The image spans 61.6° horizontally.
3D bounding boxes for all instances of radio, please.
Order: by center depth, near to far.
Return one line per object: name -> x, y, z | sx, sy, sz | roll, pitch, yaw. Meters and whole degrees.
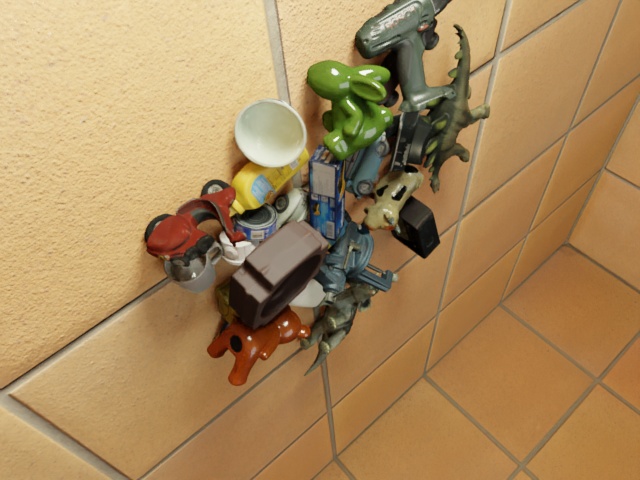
radio -> 0.257, -0.042, 1.497 | 0.073, 0.131, 0.229 | -47, 151, -6

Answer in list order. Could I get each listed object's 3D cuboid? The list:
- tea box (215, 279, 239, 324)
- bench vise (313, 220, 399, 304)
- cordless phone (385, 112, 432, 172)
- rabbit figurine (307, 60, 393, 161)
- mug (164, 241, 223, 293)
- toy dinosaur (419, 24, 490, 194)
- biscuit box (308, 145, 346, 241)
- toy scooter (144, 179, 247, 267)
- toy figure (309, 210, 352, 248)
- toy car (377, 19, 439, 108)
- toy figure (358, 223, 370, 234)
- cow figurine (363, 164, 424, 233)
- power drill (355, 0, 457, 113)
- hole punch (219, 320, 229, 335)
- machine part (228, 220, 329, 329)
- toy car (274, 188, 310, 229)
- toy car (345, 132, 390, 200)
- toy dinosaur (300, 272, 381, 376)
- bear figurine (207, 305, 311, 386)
tea box -> -0.144, 0.113, 1.208 | 0.170, 0.068, 0.098 | -29, 145, -28
bench vise -> 0.093, 0.073, 1.318 | 0.240, 0.224, 0.129 | 26, 142, -24
cordless phone -> 0.150, -0.216, 1.224 | 0.184, 0.089, 0.146 | -19, 141, -24
rabbit figurine -> 0.050, -0.248, 0.965 | 0.159, 0.121, 0.170 | -15, 134, 28
mug -> -0.231, 0.050, 1.017 | 0.109, 0.081, 0.107 | -46, 162, -16
toy dinosaur -> 0.311, -0.298, 1.299 | 0.198, 0.105, 0.470 | -26, 139, -29
biscuit box -> 0.016, -0.091, 1.100 | 0.202, 0.059, 0.063 | 89, 21, -45
toy scooter -> -0.201, -0.015, 0.913 | 0.184, 0.135, 0.075 | -40, 151, -13
toy figure -> -0.005, -0.006, 1.230 | 0.180, 0.089, 0.082 | -42, 110, -4
toy car -> 0.158, -0.359, 1.069 | 0.089, 0.053, 0.202 | 25, 104, -39
toy figure -> 0.085, 0.023, 1.425 | 0.154, 0.058, 0.064 | -52, -171, 2
cow figurine -> 0.179, -0.102, 1.327 | 0.195, 0.127, 0.085 | -49, 148, -4
power drill -> 0.192, -0.355, 0.998 | 0.232, 0.086, 0.207 | -25, 123, -5
hole punch -> -0.183, 0.221, 1.287 | 0.116, 0.092, 0.142 | -57, 170, -63
machine part -> -0.085, 0.066, 1.067 | 0.201, 0.087, 0.201 | -42, 165, -29
toy car -> -0.086, -0.022, 1.138 | 0.073, 0.056, 0.201 | 10, 116, -57
toy car -> 0.073, -0.171, 1.125 | 0.103, 0.109, 0.161 | 12, 126, -16
toy dinosaur -> 0.054, 0.231, 1.576 | 0.192, 0.131, 0.404 | -21, 147, -39
bear figurine -> -0.126, 0.215, 1.172 | 0.196, 0.120, 0.132 | -8, 137, -56
